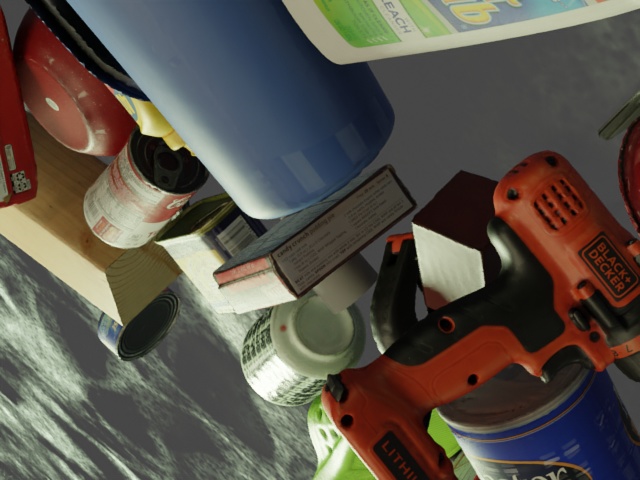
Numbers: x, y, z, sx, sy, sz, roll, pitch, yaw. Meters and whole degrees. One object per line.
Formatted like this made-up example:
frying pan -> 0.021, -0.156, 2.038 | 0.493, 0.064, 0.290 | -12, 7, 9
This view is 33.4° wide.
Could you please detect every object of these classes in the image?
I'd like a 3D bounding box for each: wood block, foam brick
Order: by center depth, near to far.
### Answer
foam brick -> 0.092, 0.008, 0.632 | 0.051, 0.053, 0.078 | 27, 146, 34
wood block -> -0.234, -0.024, 1.008 | 0.206, 0.090, 0.091 | 32, 150, 24

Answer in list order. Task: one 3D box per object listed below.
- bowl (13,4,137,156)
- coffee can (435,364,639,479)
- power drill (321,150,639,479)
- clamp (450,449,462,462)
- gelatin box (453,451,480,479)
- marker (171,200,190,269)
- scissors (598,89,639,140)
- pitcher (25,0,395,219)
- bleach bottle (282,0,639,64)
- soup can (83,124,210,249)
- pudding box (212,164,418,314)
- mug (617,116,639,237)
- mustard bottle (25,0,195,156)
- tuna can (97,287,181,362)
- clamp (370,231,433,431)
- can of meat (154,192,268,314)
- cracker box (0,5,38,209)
bowl -> -0.197, -0.123, 0.861 | 0.162, 0.055, 0.162 | 34, 150, 22
coffee can -> 0.146, 0.129, 0.664 | 0.103, 0.102, 0.140 | 3, 130, 53
power drill -> 0.109, 0.075, 0.562 | 0.184, 0.187, 0.057 | 50, 176, -5
clamp -> 0.131, 0.257, 0.926 | 0.164, 0.036, 0.210 | 46, 149, 3
gelatin box -> 0.118, 0.174, 0.781 | 0.030, 0.073, 0.089 | 44, 143, 2
marker -> -0.122, -0.011, 0.943 | 0.020, 0.020, 0.121 | 35, 150, 21
scissors -> 0.141, -0.077, 0.427 | 0.202, 0.096, 0.016 | -37, 61, 61
pitcher -> -0.071, -0.130, 0.596 | 0.242, 0.145, 0.149 | 54, 175, -21
bleach bottle -> 0.079, -0.136, 0.450 | 0.251, 0.068, 0.102 | 2, 134, 51
soup can -> -0.139, -0.043, 0.846 | 0.068, 0.068, 0.102 | 48, 137, -3
pudding box -> -0.005, 0.001, 0.692 | 0.039, 0.113, 0.090 | 56, 152, -9
mug -> 0.172, -0.026, 0.412 | 0.093, 0.117, 0.082 | 50, 148, 4
mustard bottle -> -0.137, -0.132, 0.749 | 0.191, 0.058, 0.096 | 49, 175, -16
tuna can -> -0.183, 0.079, 1.078 | 0.034, 0.086, 0.086 | 37, 152, 22
clamp -> 0.081, 0.079, 0.704 | 0.039, 0.120, 0.171 | -4, 90, 47
can of meat -> -0.076, 0.012, 0.870 | 0.084, 0.057, 0.102 | 53, 152, -16
cracker box -> -0.309, -0.133, 0.899 | 0.214, 0.072, 0.164 | 35, 136, 53
